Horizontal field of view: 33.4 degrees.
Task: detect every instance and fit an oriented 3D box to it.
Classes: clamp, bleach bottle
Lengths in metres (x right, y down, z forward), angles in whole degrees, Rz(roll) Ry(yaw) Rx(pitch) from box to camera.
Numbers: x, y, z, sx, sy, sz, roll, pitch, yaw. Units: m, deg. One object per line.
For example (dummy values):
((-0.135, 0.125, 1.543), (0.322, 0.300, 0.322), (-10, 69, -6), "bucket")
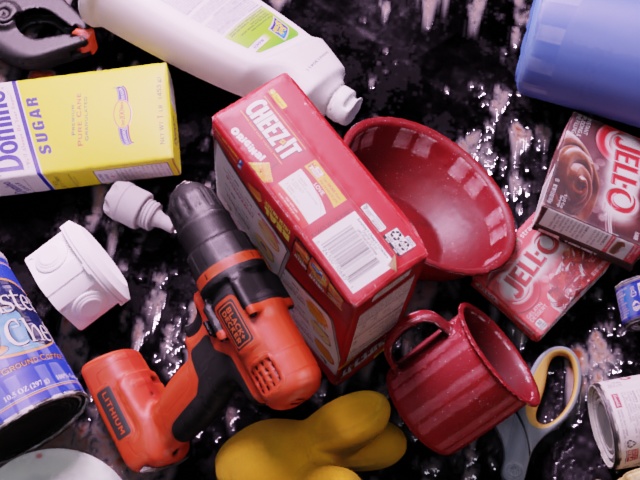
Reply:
((-0.288, -0.186, 0.953), (0.171, 0.039, 0.120), (19, 75, 9), "clamp")
((-0.079, -0.170, 0.918), (0.251, 0.068, 0.102), (33, 55, 11), "bleach bottle")

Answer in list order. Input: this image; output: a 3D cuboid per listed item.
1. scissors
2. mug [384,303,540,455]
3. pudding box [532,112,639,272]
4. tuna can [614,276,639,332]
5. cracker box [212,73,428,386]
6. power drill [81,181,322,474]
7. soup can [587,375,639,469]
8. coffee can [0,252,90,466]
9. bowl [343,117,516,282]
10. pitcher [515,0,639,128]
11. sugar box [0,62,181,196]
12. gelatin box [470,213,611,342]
((0.136, 0.165, 0.832), (0.096, 0.016, 0.201), (28, 76, 13), "scissors")
((0.096, 0.100, 0.796), (0.082, 0.093, 0.117), (-40, 113, 19), "mug")
((0.228, -0.041, 0.861), (0.090, 0.039, 0.113), (23, 57, 5), "pudding box")
((0.274, 0.045, 0.826), (0.086, 0.086, 0.034), (-8, 74, 0), "tuna can")
((-0.005, 0.001, 0.786), (0.072, 0.214, 0.164), (-34, 74, -14), "cracker box")
((-0.101, 0.074, 0.798), (0.188, 0.057, 0.184), (-42, 68, 33), "power drill")
((0.262, 0.133, 0.808), (0.102, 0.068, 0.068), (-11, 72, 0), "soup can")
((-0.259, 0.092, 0.830), (0.102, 0.103, 0.140), (-33, 74, -8), "coffee can")
((0.075, -0.022, 0.850), (0.162, 0.055, 0.162), (20, 43, -20), "bowl")
((0.292, -0.152, 0.876), (0.243, 0.149, 0.145), (15, 89, 11), "pitcher")
((-0.212, -0.094, 0.917), (0.176, 0.048, 0.093), (-7, 72, 0), "sugar box")
((0.178, 0.027, 0.865), (0.089, 0.030, 0.073), (-44, 74, -11), "gelatin box")
